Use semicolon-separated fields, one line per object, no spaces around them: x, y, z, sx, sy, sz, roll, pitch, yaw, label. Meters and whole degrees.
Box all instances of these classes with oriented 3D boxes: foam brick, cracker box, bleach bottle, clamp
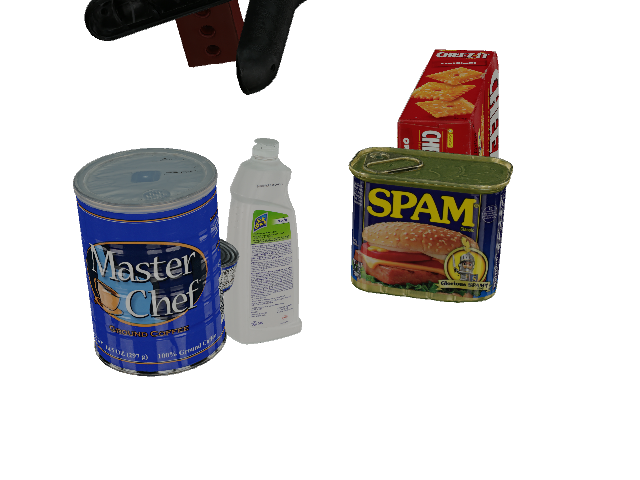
-0.100;-0.203;0.956;0.053;0.051;0.078;-7;-42;6;foam brick
0.125;-0.072;1.003;0.072;0.164;0.213;4;27;15;cracker box
-0.067;-0.002;1.311;0.102;0.251;0.068;-10;25;-35;bleach bottle
-0.025;-0.136;0.555;0.171;0.039;0.120;-40;56;-22;clamp

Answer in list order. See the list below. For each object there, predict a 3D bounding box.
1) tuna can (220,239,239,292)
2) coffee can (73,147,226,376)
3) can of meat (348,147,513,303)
-0.125;0.022;1.049;0.086;0.034;0.086;11;20;-4;tuna can
-0.124;0.015;0.795;0.103;0.140;0.103;-1;27;0;coffee can
0.069;-0.010;0.693;0.102;0.084;0.057;7;24;13;can of meat
